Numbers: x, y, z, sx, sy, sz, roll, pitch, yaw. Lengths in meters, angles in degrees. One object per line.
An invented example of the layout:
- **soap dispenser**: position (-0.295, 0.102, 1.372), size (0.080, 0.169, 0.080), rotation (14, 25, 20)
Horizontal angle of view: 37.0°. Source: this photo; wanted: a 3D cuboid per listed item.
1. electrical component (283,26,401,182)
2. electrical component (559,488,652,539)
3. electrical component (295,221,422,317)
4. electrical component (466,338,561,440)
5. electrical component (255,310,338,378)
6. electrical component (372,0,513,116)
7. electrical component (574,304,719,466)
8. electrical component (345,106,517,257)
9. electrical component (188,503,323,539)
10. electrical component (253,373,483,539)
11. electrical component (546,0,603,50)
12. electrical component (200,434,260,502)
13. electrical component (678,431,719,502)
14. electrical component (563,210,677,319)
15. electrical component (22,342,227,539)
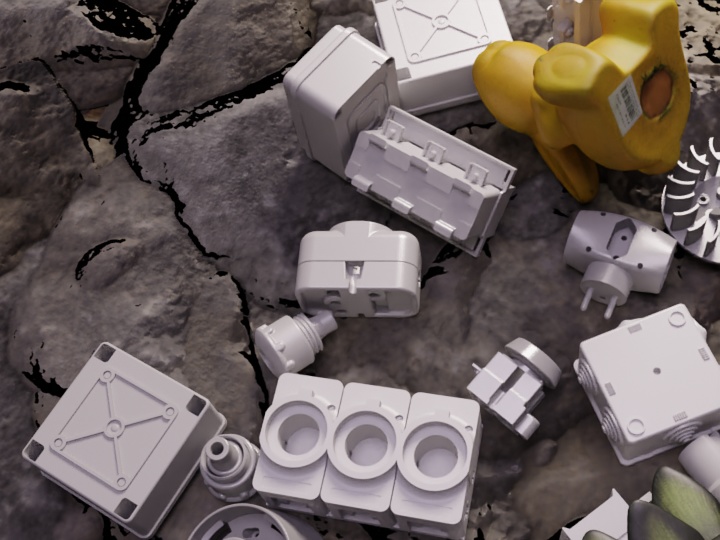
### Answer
- **electrical component**: position (-0.013, -0.137, 0.893), size (0.057, 0.113, 0.078), rotation (36, 74, 21)
- **electrical component**: position (0.175, 0.192, 0.735), size (0.081, 0.042, 0.063), rotation (-35, 67, -9)
- **electrical component**: position (0.000, 0.000, 0.854), size (0.095, 0.053, 0.059), rotation (0, 63, 9)
- **electrical component**: position (0.116, 0.084, 0.798), size (0.066, 0.048, 0.055), rotation (38, 82, 24)
- **electrical component**: position (-0.048, 0.054, 0.840), size (0.062, 0.048, 0.048), rotation (-31, 62, -15)
- **electrical component**: position (0.074, -0.201, 0.944), size (0.109, 0.056, 0.108), rotation (-14, 62, 2)
- **electrical component**: position (0.214, 0.082, 0.781), size (0.100, 0.048, 0.099), rotation (-21, 62, -2)
- **electrical component**: position (0.054, -0.071, 0.870), size (0.121, 0.063, 0.078), rotation (31, 112, 22)
- **electrical component**: position (-0.076, 0.216, 0.763), size (0.099, 0.064, 0.099), rotation (-10, 62, 20)
- **electrical component**: position (0.007, 0.133, 0.779), size (0.150, 0.061, 0.089), rotation (7, 64, 13)
- **electrical component**: position (0.194, -0.211, 0.893), size (0.063, 0.121, 0.078), rotation (37, 74, 26)
- **electrical component**: position (-0.098, 0.141, 0.792), size (0.048, 0.062, 0.048), rotation (-4, 62, 7)
- **electrical component**: position (0.251, 0.141, 0.750), size (0.040, 0.040, 0.046), rotation (-29, 57, -6)
- **electrical component**: position (0.194, 0.001, 0.828), size (0.077, 0.043, 0.079), rotation (20, 68, 18)
- **electrical component**: position (-0.177, 0.128, 0.815), size (0.109, 0.056, 0.108), rotation (26, 70, 20)
